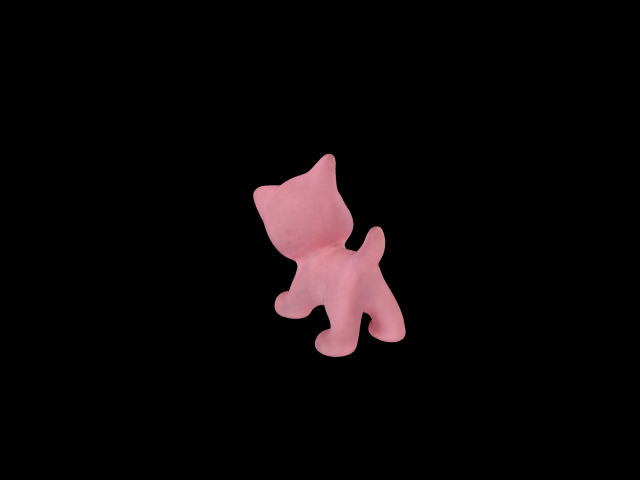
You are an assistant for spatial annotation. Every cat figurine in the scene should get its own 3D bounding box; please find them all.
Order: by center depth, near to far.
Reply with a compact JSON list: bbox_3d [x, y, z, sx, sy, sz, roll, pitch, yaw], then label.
[{"bbox_3d":[0.004,0.001,0.400,0.067,0.118,0.127,-12,23,-31],"label":"cat figurine"}]
